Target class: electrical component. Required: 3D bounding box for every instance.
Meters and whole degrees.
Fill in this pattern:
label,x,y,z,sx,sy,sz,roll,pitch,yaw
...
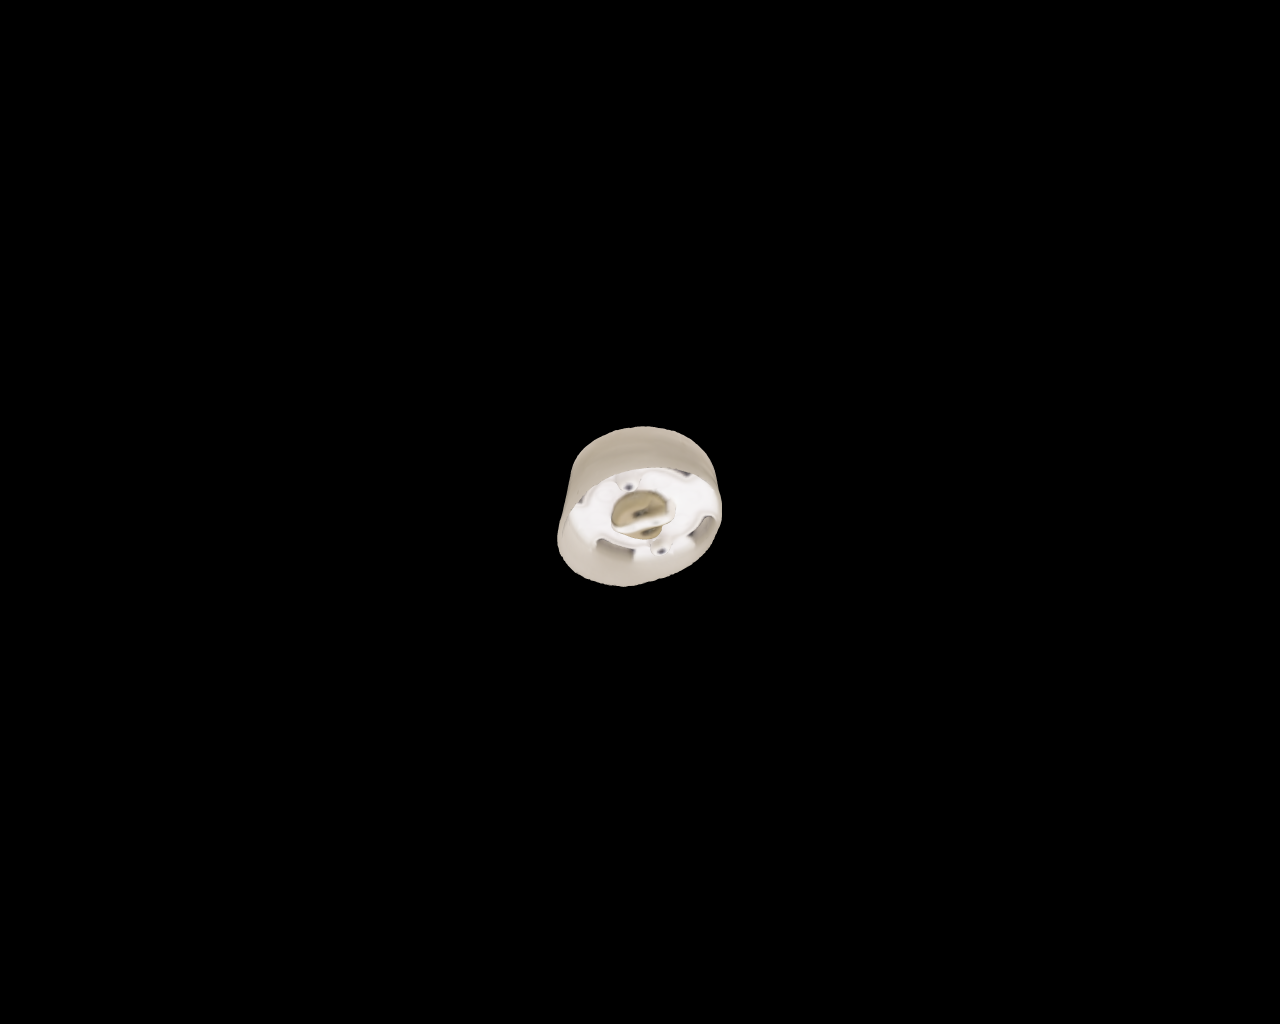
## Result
label,x,y,z,sx,sy,sz,roll,pitch,yaw
electrical component,0.001,-0.003,0.650,0.099,0.064,0.099,0,-43,0
